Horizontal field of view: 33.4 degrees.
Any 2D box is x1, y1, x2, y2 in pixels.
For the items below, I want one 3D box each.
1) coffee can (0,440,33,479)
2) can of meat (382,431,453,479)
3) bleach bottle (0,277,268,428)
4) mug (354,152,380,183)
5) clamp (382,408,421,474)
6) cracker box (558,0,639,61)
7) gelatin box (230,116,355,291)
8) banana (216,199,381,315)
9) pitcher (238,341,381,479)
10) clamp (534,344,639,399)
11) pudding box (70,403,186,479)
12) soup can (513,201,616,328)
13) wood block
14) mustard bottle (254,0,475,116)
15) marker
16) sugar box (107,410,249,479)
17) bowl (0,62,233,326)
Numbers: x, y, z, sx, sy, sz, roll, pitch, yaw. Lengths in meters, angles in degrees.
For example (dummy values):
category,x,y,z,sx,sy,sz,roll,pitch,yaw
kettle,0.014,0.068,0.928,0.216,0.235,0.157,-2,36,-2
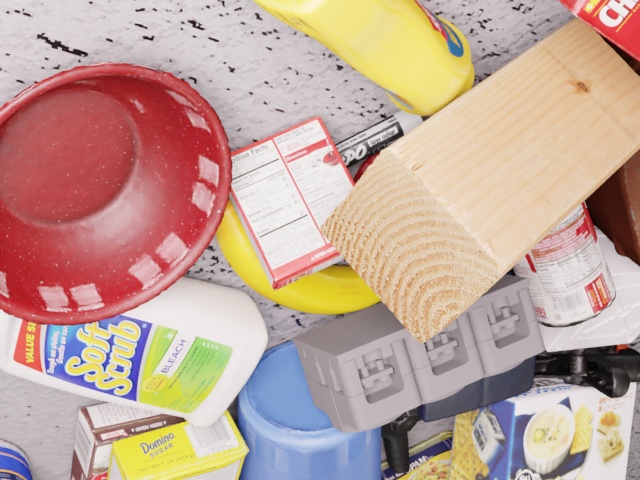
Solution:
category,x,y,z,sx,sy,sz,roll,pitch,yaw
coffee can,-0.235,0.223,0.737,0.102,0.140,0.103,-18,138,-17
can of meat,0.108,0.246,1.029,0.102,0.084,0.057,-25,140,-9
bleach bottle,-0.158,0.057,0.680,0.250,0.068,0.103,16,119,-40
mug,0.062,-0.019,0.727,0.117,0.081,0.093,-1,131,-33
clamp,0.068,0.158,0.949,0.171,0.039,0.120,23,110,-42
cracker box,0.171,-0.153,0.596,0.213,0.164,0.072,18,117,-44
gelatin box,-0.015,-0.024,0.668,0.073,0.089,0.030,-25,168,-10
banana,-0.009,0.018,0.759,0.197,0.037,0.070,14,104,-43
pitcher,-0.020,0.197,0.875,0.149,0.145,0.243,-26,138,-27
clamp,0.225,0.113,0.970,0.209,0.165,0.036,2,92,-57
pudding box,-0.142,0.168,0.822,0.089,0.039,0.114,-10,138,-28
soup can,0.177,0.007,0.807,0.068,0.068,0.102,-27,110,-6
wood block,0.110,-0.041,0.634,0.205,0.091,0.090,-36,171,-39
mustard bottle,0.034,-0.117,0.594,0.058,0.096,0.191,-48,141,12
marker,0.012,-0.055,0.707,0.121,0.020,0.020,-27,140,-7
sugar box,-0.117,0.206,0.811,0.093,0.048,0.176,-11,142,-28
bowl,-0.132,-0.033,0.595,0.161,0.055,0.162,-18,129,-24
